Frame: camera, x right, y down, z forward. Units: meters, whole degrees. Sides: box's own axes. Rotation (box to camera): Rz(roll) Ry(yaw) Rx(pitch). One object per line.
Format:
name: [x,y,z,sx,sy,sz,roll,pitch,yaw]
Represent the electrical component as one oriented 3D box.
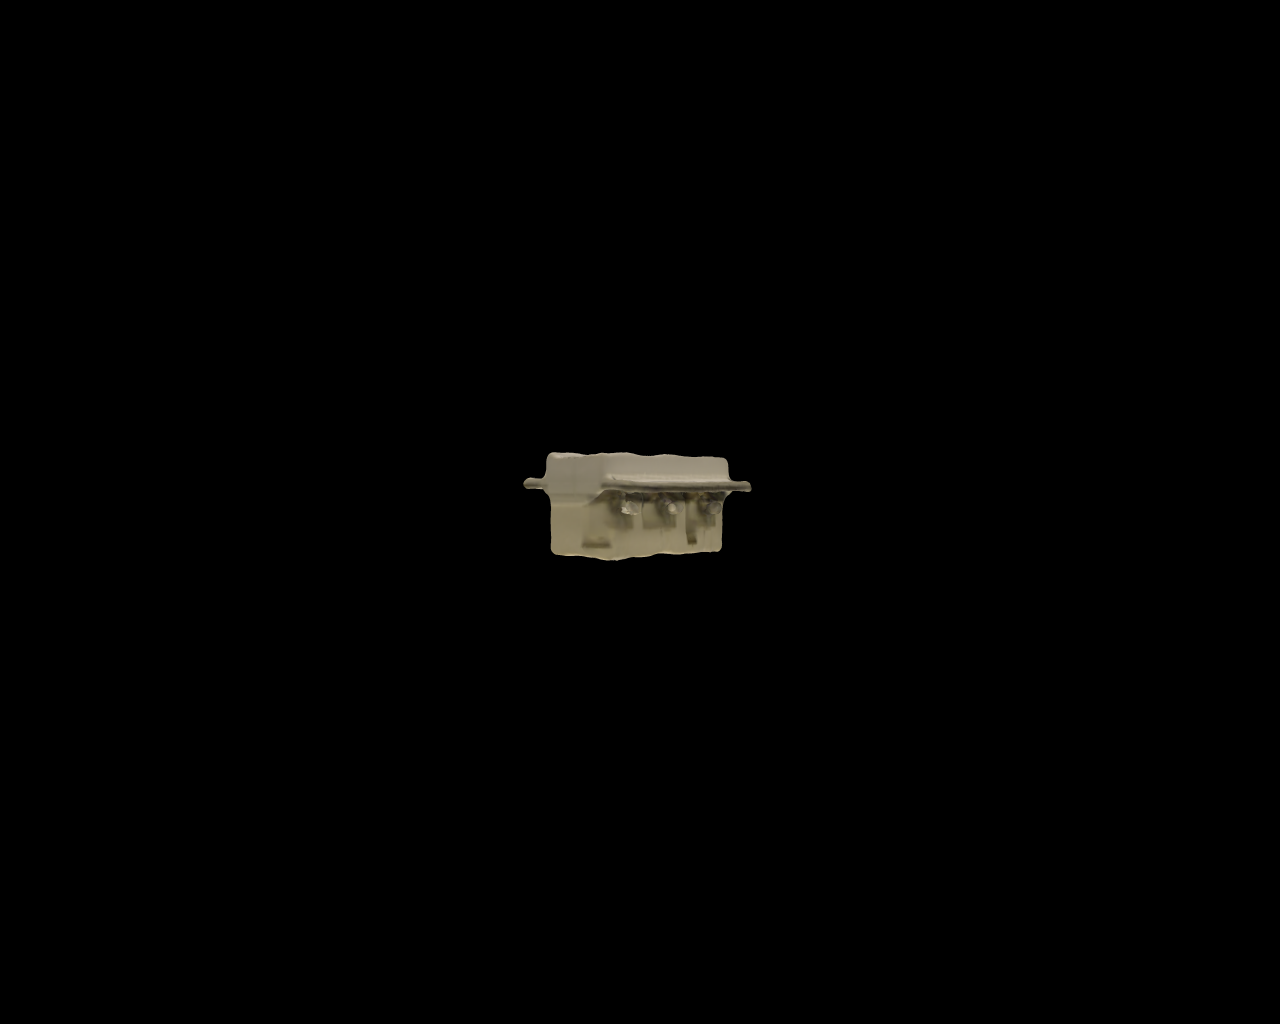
electrical component: [0.001,-0.003,0.650,0.079,0.063,0.121,0,0,39]
